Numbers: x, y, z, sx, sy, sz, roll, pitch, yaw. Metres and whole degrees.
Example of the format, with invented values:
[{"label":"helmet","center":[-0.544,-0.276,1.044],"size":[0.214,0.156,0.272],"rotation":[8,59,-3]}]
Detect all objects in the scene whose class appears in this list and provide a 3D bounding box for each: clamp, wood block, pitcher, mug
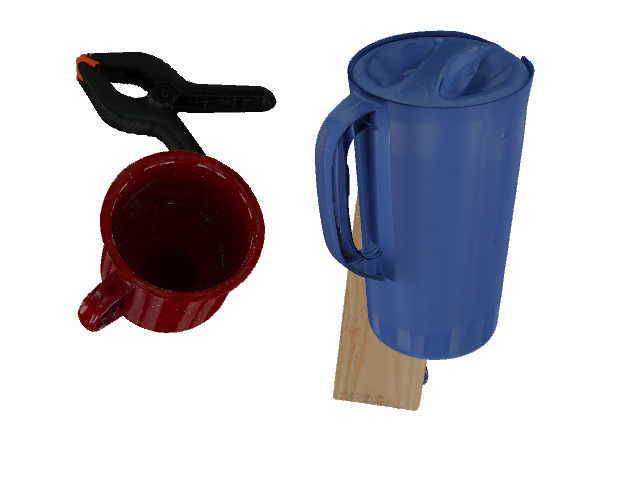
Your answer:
[{"label":"clamp","center":[-0.125,-0.120,0.918],"size":[0.171,0.120,0.039],"rotation":[34,-38,5]},{"label":"wood block","center":[0.069,0.054,1.058],"size":[0.090,0.206,0.090],"rotation":[8,27,3]},{"label":"pitcher","center":[0.080,-0.026,0.823],"size":[0.149,0.243,0.145],"rotation":[3,33,8]},{"label":"mug","center":[-0.095,0.013,0.628],"size":[0.117,0.093,0.082],"rotation":[-44,-5,-27]}]

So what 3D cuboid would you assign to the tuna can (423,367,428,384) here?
[{"label":"tuna can","center":[0.086,0.147,1.271],"size":[0.033,0.086,0.086],"rotation":[-36,17,-26]}]
